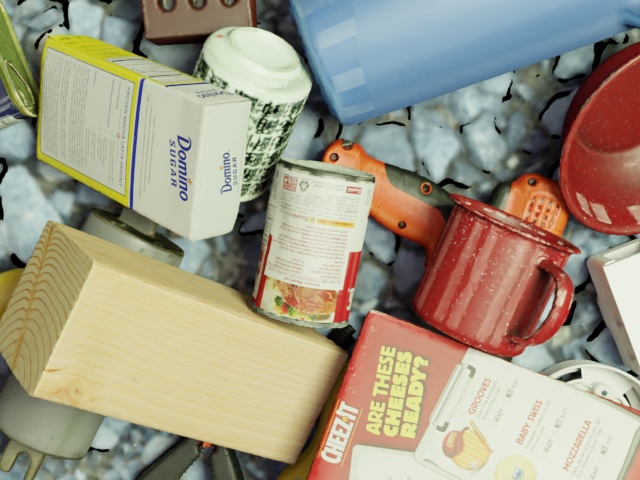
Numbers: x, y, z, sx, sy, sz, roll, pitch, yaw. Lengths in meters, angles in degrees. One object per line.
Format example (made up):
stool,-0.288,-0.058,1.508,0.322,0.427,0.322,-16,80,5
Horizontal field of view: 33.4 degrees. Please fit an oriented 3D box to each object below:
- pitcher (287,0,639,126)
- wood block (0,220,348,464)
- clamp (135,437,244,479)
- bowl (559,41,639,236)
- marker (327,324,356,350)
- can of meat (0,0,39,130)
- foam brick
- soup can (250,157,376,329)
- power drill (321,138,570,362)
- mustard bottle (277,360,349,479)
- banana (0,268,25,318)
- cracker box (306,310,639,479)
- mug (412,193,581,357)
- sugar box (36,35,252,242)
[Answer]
pitcher,0.103,-0.178,0.733,0.243,0.149,0.145,-21,109,6
wood block,-0.096,0.072,0.714,0.205,0.090,0.091,23,95,-36
clamp,-0.098,0.239,0.804,0.164,0.036,0.210,23,95,-1
bowl,0.228,-0.083,0.743,0.162,0.055,0.162,-11,130,-13
marker,-0.017,0.109,0.801,0.020,0.020,0.121,42,94,-2
can of meat,-0.259,-0.121,0.770,0.084,0.057,0.102,-22,93,4
foam brick,-0.085,-0.169,0.765,0.078,0.051,0.053,-5,95,1
soup can,-0.005,0.001,0.712,0.068,0.068,0.102,11,98,0
power drill,0.071,0.019,0.776,0.187,0.057,0.184,20,95,-2
mustard bottle,0.016,0.191,0.787,0.096,0.058,0.191,29,94,-1
banana,-0.255,0.098,0.796,0.069,0.037,0.198,28,94,-1
cracker box,0.103,0.162,0.706,0.214,0.072,0.164,20,77,3
mug,0.118,0.029,0.694,0.093,0.117,0.081,16,102,-37
sugar box,-0.123,-0.073,0.719,0.176,0.048,0.093,25,117,35
